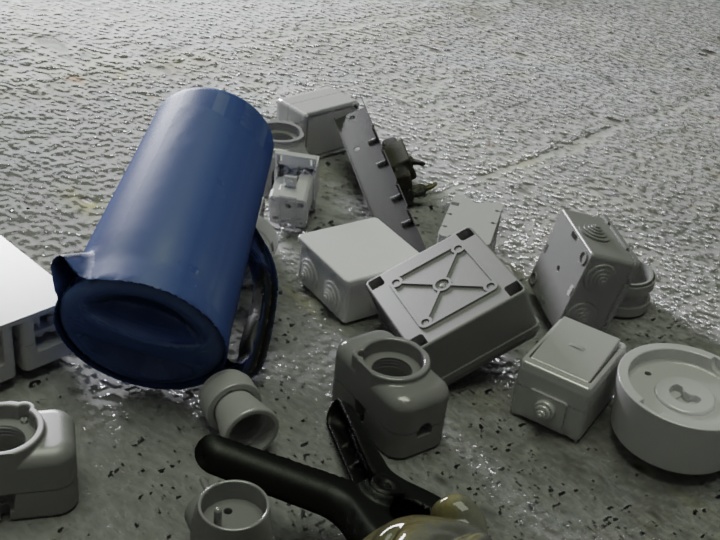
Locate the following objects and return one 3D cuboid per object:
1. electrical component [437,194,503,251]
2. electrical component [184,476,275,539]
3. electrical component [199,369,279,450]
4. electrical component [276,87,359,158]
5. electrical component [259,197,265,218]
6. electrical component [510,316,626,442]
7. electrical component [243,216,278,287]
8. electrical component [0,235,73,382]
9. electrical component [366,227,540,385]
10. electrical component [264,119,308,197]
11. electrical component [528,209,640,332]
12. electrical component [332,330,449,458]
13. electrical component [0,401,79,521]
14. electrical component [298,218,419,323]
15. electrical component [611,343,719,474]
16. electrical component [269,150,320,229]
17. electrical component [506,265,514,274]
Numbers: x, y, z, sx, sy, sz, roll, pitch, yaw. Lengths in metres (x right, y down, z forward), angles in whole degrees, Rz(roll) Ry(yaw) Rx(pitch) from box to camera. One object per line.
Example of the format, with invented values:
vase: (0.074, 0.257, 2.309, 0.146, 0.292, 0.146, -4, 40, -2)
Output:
electrical component: (0.104, -0.026, 1.040, 0.050, 0.055, 0.089, 13, 32, 10)
electrical component: (-0.087, 0.163, 0.677, 0.043, 0.077, 0.079, -11, 35, -25)
electrical component: (-0.091, 0.106, 0.801, 0.045, 0.045, 0.055, -11, 35, -26)
electrical component: (-0.048, -0.171, 1.243, 0.096, 0.061, 0.061, -21, 41, -37)
electrical component: (-0.119, -0.050, 1.042, 0.047, 0.055, 0.055, 10, 31, -1)
electrical component: (0.166, 0.087, 0.864, 0.062, 0.061, 0.096, 23, 35, 25)
electrical component: (-0.108, -0.018, 0.991, 0.055, 0.055, 0.047, 10, 36, 6)
electrical component: (-0.326, 0.023, 0.877, 0.105, 0.060, 0.186, -24, 42, -40)
electrical component: (0.077, 0.031, 0.906, 0.109, 0.056, 0.108, -29, 39, -5)
electrical component: (-0.089, -0.125, 1.166, 0.050, 0.055, 0.089, -3, 33, -15)
electrical component: (0.199, 0.003, 0.973, 0.048, 0.099, 0.099, 11, 29, -18)
electrical component: (0.023, 0.091, 0.832, 0.054, 0.059, 0.095, -15, 38, -31)
electrical component: (-0.240, 0.129, 0.723, 0.095, 0.059, 0.053, -3, 33, -15)
electrical component: (0.000, 0.000, 0.986, 0.100, 0.048, 0.100, -14, 37, -30)
electrical component: (0.249, 0.113, 0.838, 0.108, 0.060, 0.108, 5, 32, -3)
electrical component: (-0.067, -0.080, 1.086, 0.042, 0.081, 0.063, 10, 54, 5)
electrical component: (0.125, 0.018, 0.987, 0.040, 0.040, 0.078, 15, 32, 13)
